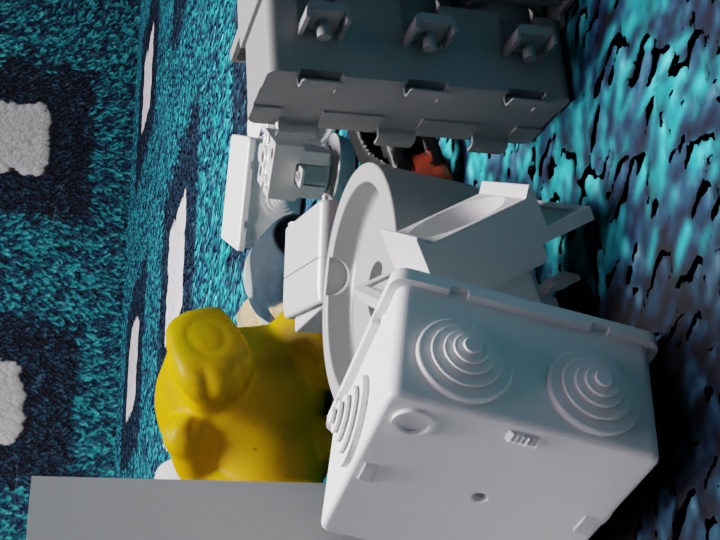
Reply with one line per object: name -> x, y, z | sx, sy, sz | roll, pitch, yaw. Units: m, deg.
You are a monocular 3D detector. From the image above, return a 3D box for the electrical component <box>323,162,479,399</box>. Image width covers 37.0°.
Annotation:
electrical component -> 0.027, 0.010, 0.467 | 0.108, 0.060, 0.108 | -175, 90, -74

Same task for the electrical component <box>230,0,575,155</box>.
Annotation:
electrical component -> 0.017, -0.086, 0.419 | 0.078, 0.121, 0.063 | 131, 138, -64

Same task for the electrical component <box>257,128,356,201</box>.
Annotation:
electrical component -> -0.035, -0.068, 0.709 | 0.066, 0.055, 0.048 | -124, 41, -65

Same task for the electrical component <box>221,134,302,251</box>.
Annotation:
electrical component -> -0.078, -0.062, 0.867 | 0.100, 0.048, 0.099 | -152, 67, -72

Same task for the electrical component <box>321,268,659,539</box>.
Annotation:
electrical component -> 0.039, 0.054, 0.348 | 0.099, 0.100, 0.048 | 113, 169, -46

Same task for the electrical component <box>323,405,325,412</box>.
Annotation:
electrical component -> -0.074, 0.092, 0.724 | 0.048, 0.100, 0.099 | 111, 161, -78

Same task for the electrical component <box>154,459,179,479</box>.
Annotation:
electrical component -> -0.122, 0.192, 0.868 | 0.099, 0.099, 0.064 | 115, 160, -51

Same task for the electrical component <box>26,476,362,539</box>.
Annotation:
electrical component -> -0.052, 0.152, 0.472 | 0.105, 0.186, 0.060 | -110, 29, -55

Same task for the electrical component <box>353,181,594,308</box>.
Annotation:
electrical component -> 0.044, 0.006, 0.388 | 0.063, 0.081, 0.042 | 68, 168, -11

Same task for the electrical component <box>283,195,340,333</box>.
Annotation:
electrical component -> 0.000, 0.000, 0.559 | 0.096, 0.062, 0.061 | 153, 119, -71

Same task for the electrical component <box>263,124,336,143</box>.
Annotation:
electrical component -> -0.044, -0.105, 0.771 | 0.055, 0.045, 0.045 | -171, 86, -74

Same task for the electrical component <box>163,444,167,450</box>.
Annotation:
electrical component -> -0.096, 0.134, 0.788 | 0.061, 0.096, 0.061 | 105, 161, -44
